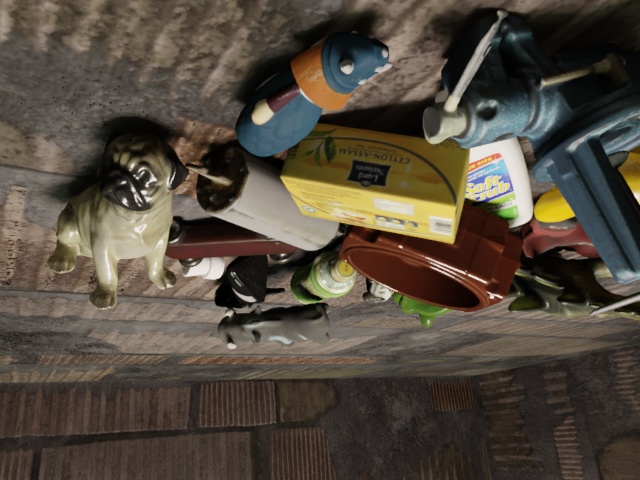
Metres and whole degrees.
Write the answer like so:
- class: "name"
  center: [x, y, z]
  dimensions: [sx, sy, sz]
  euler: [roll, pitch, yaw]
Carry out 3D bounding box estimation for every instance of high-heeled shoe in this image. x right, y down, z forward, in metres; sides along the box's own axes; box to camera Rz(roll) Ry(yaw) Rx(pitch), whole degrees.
- class: "high-heeled shoe"
  center: [-0.151, 0.073, 0.895]
  dimensions: [0.145, 0.086, 0.248]
  euler: [-6, 162, 13]

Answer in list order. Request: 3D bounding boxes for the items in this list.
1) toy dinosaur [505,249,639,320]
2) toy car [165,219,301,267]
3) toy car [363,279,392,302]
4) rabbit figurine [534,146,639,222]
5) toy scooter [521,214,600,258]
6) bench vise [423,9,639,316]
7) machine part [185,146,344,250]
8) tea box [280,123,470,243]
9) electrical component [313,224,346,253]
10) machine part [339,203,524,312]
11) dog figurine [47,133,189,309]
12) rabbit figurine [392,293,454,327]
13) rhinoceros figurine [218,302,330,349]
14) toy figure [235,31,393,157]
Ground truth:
- class: "toy dinosaur"
  center: [0.372, 0.073, 0.840]
  dimensions: [0.199, 0.105, 0.471]
  euler: [-1, -178, -14]
- class: "toy car"
  center: [-0.124, -0.002, 0.739]
  dimensions: [0.202, 0.053, 0.089]
  euler: [-4, 150, 9]
- class: "toy car"
  center: [0.100, 0.051, 0.898]
  dimensions: [0.056, 0.073, 0.201]
  euler: [-4, 159, -1]
- class: "rabbit figurine"
  center: [0.320, -0.064, 0.583]
  dimensions: [0.163, 0.121, 0.173]
  euler: [9, -170, 32]
- class: "toy scooter"
  center: [0.364, -0.009, 0.799]
  dimensions: [0.184, 0.075, 0.135]
  euler: [8, 156, -23]
- class: "bench vise"
  center: [0.198, -0.064, 0.408]
  dimensions: [0.223, 0.240, 0.129]
  euler: [-11, 162, -31]
- class: "machine part"
  center: [-0.054, -0.042, 0.613]
  dimensions: [0.079, 0.079, 0.243]
  euler: [-19, 156, 33]
- class: "tea box"
  center: [0.057, -0.057, 0.535]
  dimensions: [0.170, 0.068, 0.098]
  euler: [13, 163, 15]
- class: "electrical component"
  center: [-0.002, -0.002, 0.808]
  dimensions: [0.063, 0.021, 0.094]
  euler: [5, 158, -26]
- class: "machine part"
  center: [0.129, 0.016, 0.674]
  dimensions: [0.201, 0.087, 0.201]
  euler: [22, 167, 2]
- class: "dog figurine"
  center: [-0.218, -0.049, 0.575]
  dimensions: [0.121, 0.172, 0.190]
  euler: [-31, 146, -51]
- class: "rabbit figurine"
  center: [0.205, 0.074, 0.896]
  dimensions: [0.159, 0.121, 0.170]
  euler: [-53, 163, 22]
- class: "rhinoceros figurine"
  center: [-0.073, 0.143, 0.876]
  dimensions: [0.190, 0.073, 0.112]
  euler: [-8, 170, 19]
- class: "toy figure"
  center: [-0.010, -0.121, 0.438]
  dimensions: [0.154, 0.064, 0.057]
  euler: [-30, 111, 39]
